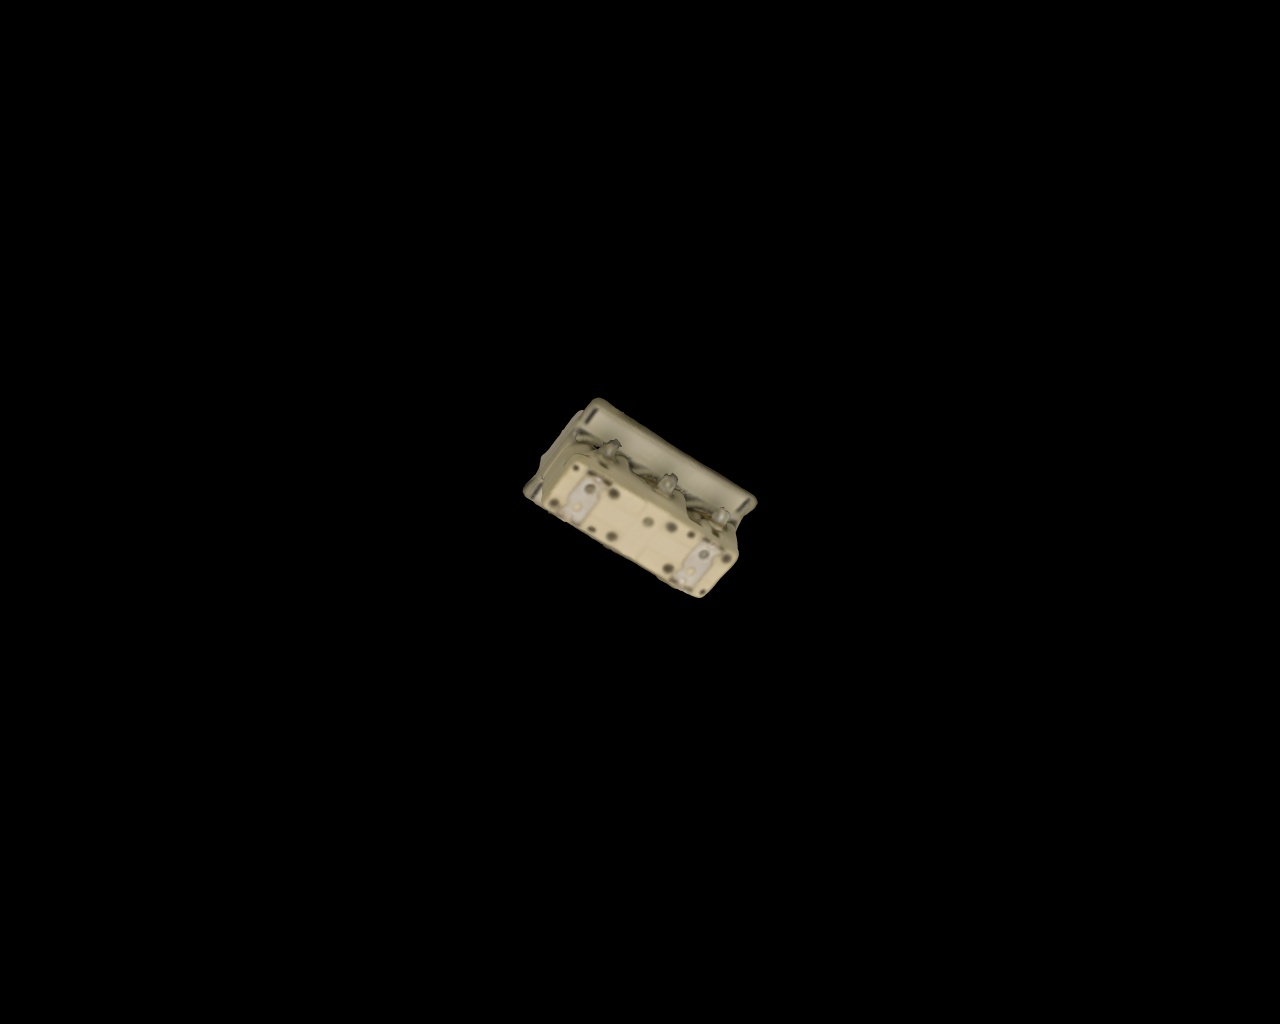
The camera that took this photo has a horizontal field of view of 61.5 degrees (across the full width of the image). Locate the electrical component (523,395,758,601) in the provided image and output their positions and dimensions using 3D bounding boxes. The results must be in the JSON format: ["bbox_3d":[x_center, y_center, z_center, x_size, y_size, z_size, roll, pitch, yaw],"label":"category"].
[{"bbox_3d":[0.001,-0.003,0.650,0.121,0.078,0.063,32,26,-18],"label":"electrical component"}]
